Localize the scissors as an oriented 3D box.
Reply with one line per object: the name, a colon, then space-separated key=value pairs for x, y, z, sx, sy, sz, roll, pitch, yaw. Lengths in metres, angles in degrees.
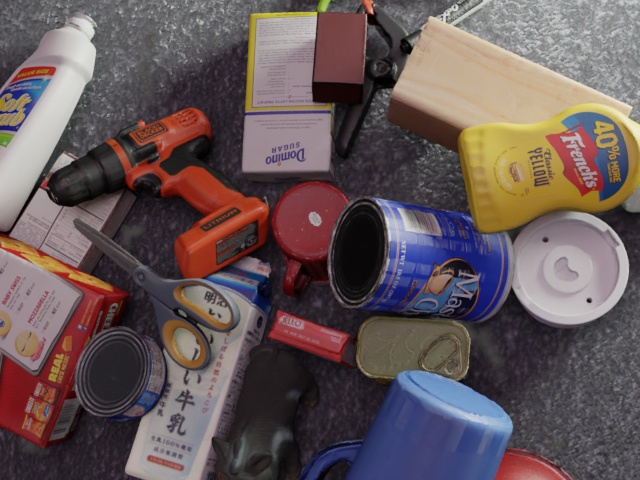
scissors: x=-0.163 y=0.055 z=1.006 sx=0.202 sy=0.016 sz=0.096 roll=20 pitch=105 yaw=25

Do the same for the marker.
marker: x=0.130 y=-0.226 z=1.100 sx=0.121 sy=0.020 sz=0.020 roll=-35 pitch=72 yaw=-18

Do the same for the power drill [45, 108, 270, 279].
power drill: x=-0.153 y=-0.043 z=1.054 sx=0.184 sy=0.057 sz=0.188 roll=-30 pitch=57 yaw=-23

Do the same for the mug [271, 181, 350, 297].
mug: x=-0.007 y=0.001 z=1.048 sx=0.093 sy=0.081 sz=0.117 roll=26 pitch=81 yaw=15

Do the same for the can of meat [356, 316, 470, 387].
can of meat: x=0.090 y=0.109 z=1.001 sx=0.102 sy=0.084 sz=0.057 roll=3 pitch=75 yaw=11

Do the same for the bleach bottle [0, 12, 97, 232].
bleach bottle: x=-0.317 y=-0.135 z=1.148 sx=0.103 sy=0.068 sz=0.250 roll=15 pitch=71 yaw=34

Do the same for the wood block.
wood block: x=0.176 y=-0.121 z=1.026 sx=0.206 sy=0.091 sz=0.090 roll=26 pitch=82 yaw=5

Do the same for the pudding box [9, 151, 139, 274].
pudding box: x=-0.259 y=-0.025 z=1.123 sx=0.090 sy=0.039 sz=0.113 roll=29 pitch=85 yaw=13

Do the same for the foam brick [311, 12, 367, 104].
foam brick: x=0.020 y=-0.181 z=1.063 sx=0.051 sy=0.053 sz=0.078 roll=3 pitch=75 yaw=2

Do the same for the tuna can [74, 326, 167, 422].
tuna can: x=-0.186 y=0.127 z=1.002 sx=0.086 sy=0.033 sz=0.086 roll=-10 pitch=67 yaw=25

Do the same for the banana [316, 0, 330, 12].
banana: x=0.089 y=-0.291 z=1.135 sx=0.198 sy=0.037 sz=0.069 roll=-10 pitch=92 yaw=9

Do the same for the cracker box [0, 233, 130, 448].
cracker box: x=-0.320 y=0.087 z=1.073 sx=0.214 sy=0.072 sz=0.164 roll=23 pitch=95 yaw=15

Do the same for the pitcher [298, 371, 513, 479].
pitcher: x=0.061 y=0.235 z=0.917 sx=0.149 sy=0.145 sz=0.243 roll=20 pitch=98 yaw=-12

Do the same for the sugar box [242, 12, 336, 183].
sugar box: x=-0.029 y=-0.149 z=1.112 sx=0.093 sy=0.048 sz=0.176 roll=1 pitch=78 yaw=9

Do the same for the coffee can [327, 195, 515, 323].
coffee can: x=0.092 y=0.019 z=0.982 sx=0.140 sy=0.103 sz=0.103 roll=8 pitch=73 yaw=-29

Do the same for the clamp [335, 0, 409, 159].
clamp: x=0.074 y=-0.167 z=1.102 sx=0.120 sy=0.039 sz=0.171 roll=0 pitch=77 yaw=-3

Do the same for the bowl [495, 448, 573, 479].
bowl: x=0.168 y=0.267 z=0.961 sx=0.162 sy=0.055 sz=0.162 roll=-3 pitch=75 yaw=10

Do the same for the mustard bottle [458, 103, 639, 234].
mustard bottle: x=0.223 y=-0.069 z=0.940 sx=0.191 sy=0.058 sz=0.096 roll=-11 pitch=87 yaw=4

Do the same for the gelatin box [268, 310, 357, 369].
gelatin box: x=-0.002 y=0.095 z=1.018 sx=0.073 sy=0.089 sz=0.030 roll=18 pitch=83 yaw=14
